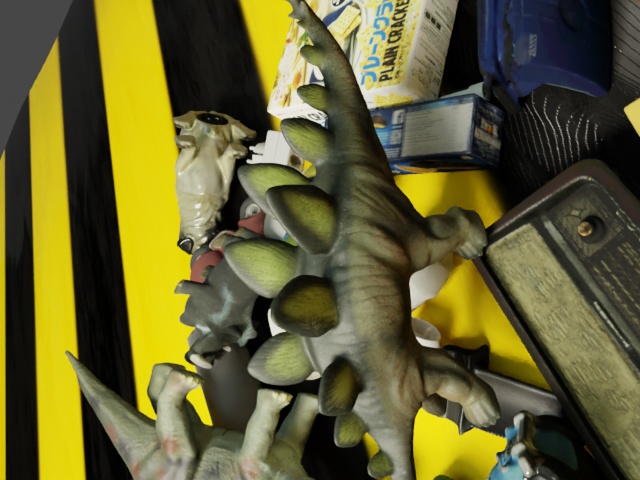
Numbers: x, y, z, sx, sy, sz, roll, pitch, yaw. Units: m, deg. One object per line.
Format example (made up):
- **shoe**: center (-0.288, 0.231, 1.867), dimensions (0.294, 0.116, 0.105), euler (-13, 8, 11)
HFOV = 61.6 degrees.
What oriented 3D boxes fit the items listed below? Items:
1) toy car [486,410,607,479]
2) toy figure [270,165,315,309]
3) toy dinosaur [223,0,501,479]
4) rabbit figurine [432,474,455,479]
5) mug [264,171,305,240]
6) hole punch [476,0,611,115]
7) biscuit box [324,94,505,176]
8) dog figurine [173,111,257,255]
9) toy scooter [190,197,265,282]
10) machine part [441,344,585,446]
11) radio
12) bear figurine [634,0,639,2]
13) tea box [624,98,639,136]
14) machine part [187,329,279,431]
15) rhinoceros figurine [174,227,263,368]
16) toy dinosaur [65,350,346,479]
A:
- **toy car**: center (0.163, 0.209, 0.371), dimensions (0.103, 0.109, 0.161), euler (-39, 86, 23)
- **toy figure**: center (0.001, -0.002, 0.556), dimensions (0.082, 0.089, 0.180), euler (-4, 52, 49)
- **toy dinosaur**: center (0.032, 0.004, 0.428), dimensions (0.105, 0.198, 0.471), euler (-30, 61, 51)
- **rabbit figurine**: center (0.094, 0.319, 0.443), dimensions (0.121, 0.159, 0.170), euler (24, 115, 35)
- **mug**: center (-0.024, -0.036, 0.667), dimensions (0.107, 0.080, 0.109), euler (-18, 66, 48)
- **hole punch**: center (0.189, -0.178, 0.457), dimensions (0.092, 0.115, 0.142), euler (0, 82, 37)
- **biscuit box**: center (0.089, -0.104, 0.575), dimensions (0.203, 0.062, 0.059), euler (3, 85, 46)
- **dog figurine**: center (-0.177, -0.087, 0.831), dimensions (0.172, 0.121, 0.190), euler (-82, 7, -57)
- **toy scooter**: center (-0.108, 0.038, 0.742), dimensions (0.184, 0.075, 0.135), euler (-45, 54, 24)
- **machine part**: center (0.161, 0.141, 0.472), dimensions (0.139, 0.039, 0.084), euler (12, 85, 48)
- **radio**: center (0.226, 0.059, 0.394), dimensions (0.131, 0.073, 0.230), euler (-45, 53, 30)
- **bear figurine**: center (0.264, -0.231, 0.387), dimensions (0.132, 0.120, 0.195), euler (18, 100, 50)
- **tea box**: center (0.294, -0.042, 0.350), dimensions (0.098, 0.068, 0.170), euler (-37, 58, 34)
- **machine part**: center (-0.119, 0.192, 0.719), dimensions (0.079, 0.079, 0.243), euler (-48, 51, 28)
- **rhinoceros figurine**: center (-0.113, 0.073, 0.662), dimensions (0.112, 0.073, 0.190), euler (37, 107, 5)
- **toy dinosaur**: center (-0.119, 0.245, 0.588), dimensions (0.405, 0.131, 0.192), euler (7, 74, 16)
